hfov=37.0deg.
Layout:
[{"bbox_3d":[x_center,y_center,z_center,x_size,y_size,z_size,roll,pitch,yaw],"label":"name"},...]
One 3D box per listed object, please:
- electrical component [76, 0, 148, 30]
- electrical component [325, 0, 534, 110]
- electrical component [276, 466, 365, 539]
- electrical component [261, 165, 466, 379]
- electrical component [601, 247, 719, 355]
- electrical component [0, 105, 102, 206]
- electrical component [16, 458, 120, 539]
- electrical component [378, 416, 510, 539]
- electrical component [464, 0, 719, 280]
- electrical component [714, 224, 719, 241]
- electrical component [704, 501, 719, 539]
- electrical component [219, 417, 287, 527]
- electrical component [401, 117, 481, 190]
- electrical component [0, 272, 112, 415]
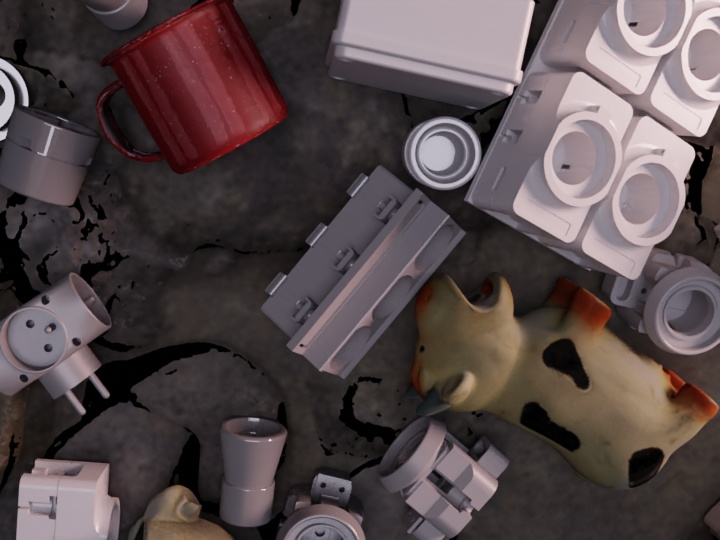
[{"bbox_3d":[-0.154,-0.172,0.651,0.044,0.065,0.044,-1,81,7],"label":"electrical component"},{"bbox_3d":[0.038,-0.138,0.645,0.109,0.109,0.056,12,93,-4],"label":"electrical component"},{"bbox_3d":[-0.026,0.174,0.701,0.058,0.057,0.078,15,95,-5],"label":"electrical component"},{"bbox_3d":[0.000,0.000,0.676,0.063,0.079,0.121,41,93,22],"label":"electrical component"},{"bbox_3d":[0.203,0.021,0.691,0.078,0.057,0.058,13,104,-12],"label":"electrical component"},{"bbox_3d":[-0.194,-0.070,0.667,0.055,0.055,0.047,21,99,-5],"label":"electrical component"},{"bbox_3d":[-0.188,0.172,0.695,0.056,0.050,0.089,5,96,-4],"label":"electrical component"},{"bbox_3d":[0.049,0.133,0.701,0.057,0.058,0.078,41,93,-9],"label":"electrical component"},{"bbox_3d":[0.157,-0.100,0.652,0.105,0.060,0.186,27,87,-27],"label":"electrical component"},{"bbox_3d":[0.296,-0.027,0.672,0.109,0.108,0.056,-29,94,0],"label":"electrical component"},{"bbox_3d":[0.294,0.198,0.718,0.121,0.063,0.078,41,93,-7],"label":"electrical component"},{"bbox_3d":[-0.072,0.134,0.703,0.044,0.044,0.065,5,100,-4],"label":"electrical component"},{"bbox_3d":[0.050,-0.074,0.679,0.045,0.055,0.045,0,96,-3],"label":"electrical component"},{"bbox_3d":[-0.192,0.055,0.685,0.077,0.044,0.079,-35,97,1],"label":"electrical component"}]
